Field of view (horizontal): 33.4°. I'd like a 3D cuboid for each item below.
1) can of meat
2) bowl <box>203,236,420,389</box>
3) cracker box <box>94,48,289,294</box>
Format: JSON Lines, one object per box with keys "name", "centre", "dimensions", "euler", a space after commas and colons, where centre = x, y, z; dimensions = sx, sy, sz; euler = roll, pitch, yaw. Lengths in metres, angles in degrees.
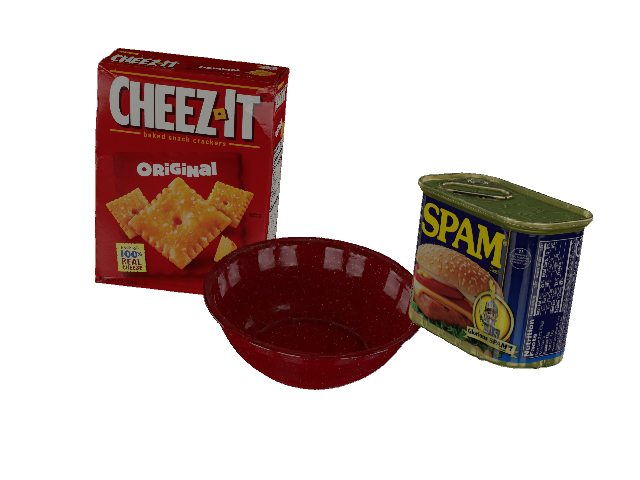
{"name": "can of meat", "centre": [0.095, 0.015, 0.592], "dimensions": [0.057, 0.084, 0.102], "euler": [-6, 20, -32]}
{"name": "bowl", "centre": [-0.005, 0.059, 0.776], "dimensions": [0.162, 0.055, 0.162], "euler": [4, 29, -2]}
{"name": "cracker box", "centre": [-0.121, -0.058, 0.984], "dimensions": [0.164, 0.214, 0.072], "euler": [7, 22, 4]}
